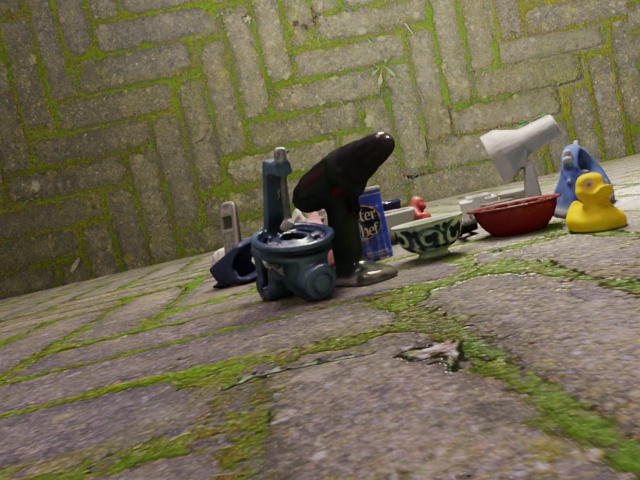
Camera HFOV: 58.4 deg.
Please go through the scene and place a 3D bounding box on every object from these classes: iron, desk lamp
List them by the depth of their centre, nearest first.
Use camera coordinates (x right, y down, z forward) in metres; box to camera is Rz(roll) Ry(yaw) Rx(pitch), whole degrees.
[{"bbox_3d":[0.517,-0.130,1.157,0.118,0.141,0.259,-11,4,31],"label":"iron"},{"bbox_3d":[0.497,-0.175,1.350,0.202,0.213,0.118,-11,4,19],"label":"desk lamp"}]

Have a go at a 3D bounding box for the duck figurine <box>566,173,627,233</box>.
[{"bbox_3d":[0.413,-0.059,0.872,0.077,0.086,0.104,-13,4,-6],"label":"duck figurine"}]

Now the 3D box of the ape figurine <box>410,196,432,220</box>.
[{"bbox_3d":[0.268,-0.073,1.549,0.076,0.092,0.078,-12,4,14],"label":"ape figurine"}]

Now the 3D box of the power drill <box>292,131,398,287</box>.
[{"bbox_3d":[0.048,-0.039,0.864,0.076,0.208,0.228,-16,5,-37],"label":"power drill"}]

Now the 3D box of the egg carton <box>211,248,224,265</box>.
[{"bbox_3d":[-0.220,0.048,1.563,0.150,0.069,0.107,-13,4,-5],"label":"egg carton"}]

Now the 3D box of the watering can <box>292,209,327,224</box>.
[{"bbox_3d":[0.010,-0.068,1.552,0.100,0.194,0.173,-9,5,43],"label":"watering can"}]

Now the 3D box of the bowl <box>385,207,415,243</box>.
[{"bbox_3d":[0.152,-0.027,1.374,0.167,0.075,0.167,-13,4,1],"label":"bowl"}]

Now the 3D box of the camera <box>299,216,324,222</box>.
[{"bbox_3d":[0.011,-0.010,1.404,0.137,0.101,0.143,-13,4,-8],"label":"camera"}]

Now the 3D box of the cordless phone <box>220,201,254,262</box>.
[{"bbox_3d":[-0.186,-0.009,1.402,0.147,0.185,0.094,-10,5,33],"label":"cordless phone"}]

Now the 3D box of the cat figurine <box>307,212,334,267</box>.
[{"bbox_3d":[0.010,0.004,1.056,0.127,0.118,0.067,-11,4,21],"label":"cat figurine"}]

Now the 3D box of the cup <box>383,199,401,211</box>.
[{"bbox_3d":[0.183,-0.062,1.646,0.118,0.095,0.091,-14,4,-12],"label":"cup"}]

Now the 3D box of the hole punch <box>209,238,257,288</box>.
[{"bbox_3d":[-0.181,0.049,1.235,0.101,0.091,0.109,-11,4,22],"label":"hole punch"}]

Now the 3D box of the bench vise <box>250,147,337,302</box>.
[{"bbox_3d":[-0.069,-0.017,0.847,0.206,0.220,0.122,-9,5,44],"label":"bench vise"}]
